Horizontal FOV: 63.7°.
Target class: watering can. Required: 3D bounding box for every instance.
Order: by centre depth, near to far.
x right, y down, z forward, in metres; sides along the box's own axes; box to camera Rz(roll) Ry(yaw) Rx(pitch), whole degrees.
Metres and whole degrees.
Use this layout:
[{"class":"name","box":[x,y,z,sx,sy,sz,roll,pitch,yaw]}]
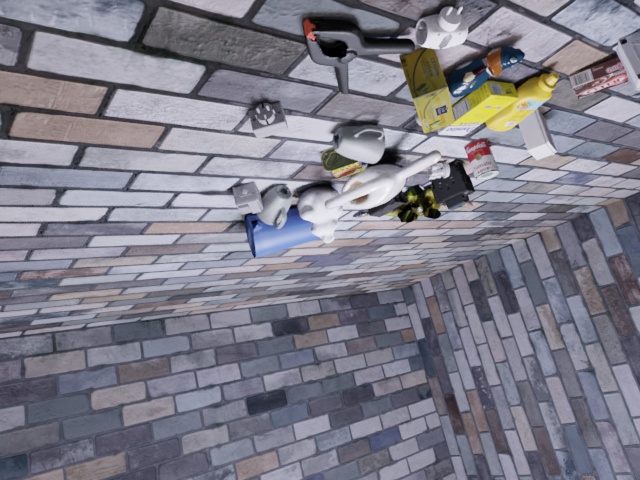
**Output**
[{"class":"watering can","box":[0.174,-0.155,1.342,0.344,0.104,0.226,-22,-178,27]}]

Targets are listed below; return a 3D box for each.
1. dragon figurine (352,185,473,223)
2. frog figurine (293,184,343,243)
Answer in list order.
[{"class":"dragon figurine","box":[0.322,-0.109,1.779,0.410,0.123,0.241,-7,174,8]},{"class":"frog figurine","box":[0.004,-0.074,1.469,0.137,0.162,0.121,1,157,-42]}]
